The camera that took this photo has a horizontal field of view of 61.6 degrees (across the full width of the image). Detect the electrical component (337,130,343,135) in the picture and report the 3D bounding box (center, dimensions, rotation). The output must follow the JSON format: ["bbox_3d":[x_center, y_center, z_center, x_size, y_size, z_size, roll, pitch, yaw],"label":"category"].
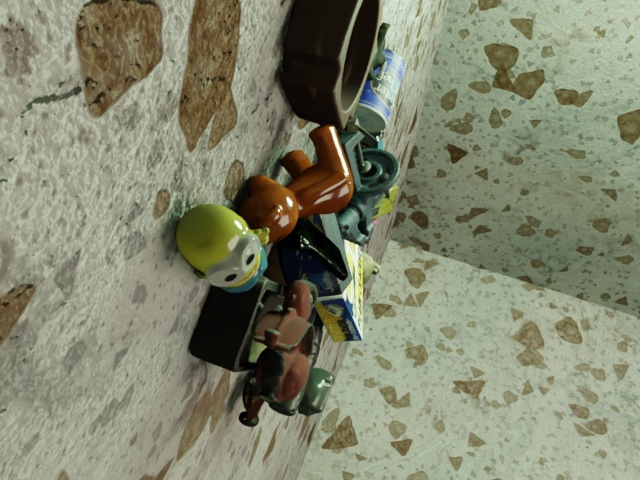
[{"bbox_3d":[0.027,-0.160,1.081,0.119,0.048,0.075,87,24,-62],"label":"electrical component"}]

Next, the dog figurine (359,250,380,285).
[{"bbox_3d":[0.050,0.121,1.345,0.121,0.173,0.190,63,37,-59],"label":"dog figurine"}]

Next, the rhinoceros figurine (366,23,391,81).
[{"bbox_3d":[0.080,-0.339,0.966,0.190,0.073,0.112,-39,142,-65],"label":"rhinoceros figurine"}]

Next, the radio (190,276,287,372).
[{"bbox_3d":[-0.103,0.117,0.800,0.229,0.073,0.131,50,58,-78],"label":"radio"}]

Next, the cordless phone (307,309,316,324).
[{"bbox_3d":[-0.088,0.195,1.029,0.146,0.089,0.184,-66,-174,-32],"label":"cordless phone"}]

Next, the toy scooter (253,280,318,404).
[{"bbox_3d":[-0.052,0.149,0.728,0.135,0.075,0.183,-30,133,-73],"label":"toy scooter"}]

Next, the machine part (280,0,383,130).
[{"bbox_3d":[0.019,-0.275,0.759,0.201,0.087,0.201,49,58,-78],"label":"machine part"}]

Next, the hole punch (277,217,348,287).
[{"bbox_3d":[-0.030,0.026,0.830,0.092,0.115,0.142,-38,-156,15],"label":"hole punch"}]

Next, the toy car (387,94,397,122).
[{"bbox_3d":[0.137,-0.317,1.248,0.202,0.056,0.073,-111,-146,-72],"label":"toy car"}]

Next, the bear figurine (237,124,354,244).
[{"bbox_3d":[-0.048,-0.070,0.745,0.196,0.132,0.120,-20,171,-40],"label":"bear figurine"}]

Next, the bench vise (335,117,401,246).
[{"bbox_3d":[0.061,-0.109,0.976,0.224,0.129,0.240,-40,142,-19],"label":"bench vise"}]

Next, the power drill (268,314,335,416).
[{"bbox_3d":[-0.022,0.263,1.113,0.207,0.086,0.232,81,29,-56],"label":"power drill"}]

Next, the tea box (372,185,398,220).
[{"bbox_3d":[0.088,-0.092,1.217,0.169,0.098,0.068,-22,133,-43],"label":"tea box"}]

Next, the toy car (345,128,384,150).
[{"bbox_3d":[0.078,-0.189,1.193,0.103,0.109,0.161,160,-61,-74],"label":"toy car"}]

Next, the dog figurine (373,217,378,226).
[{"bbox_3d":[0.113,-0.127,1.421,0.219,0.109,0.191,67,42,-70],"label":"dog figurine"}]

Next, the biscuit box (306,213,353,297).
[{"bbox_3d":[-0.002,-0.003,0.925,0.063,0.059,0.202,-46,124,-60],"label":"biscuit box"}]

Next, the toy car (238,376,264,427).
[{"bbox_3d":[-0.117,0.283,1.050,0.202,0.053,0.089,-49,156,-74],"label":"toy car"}]

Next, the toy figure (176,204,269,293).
[{"bbox_3d":[-0.107,0.016,0.607,0.180,0.089,0.082,89,24,-81],"label":"toy figure"}]
